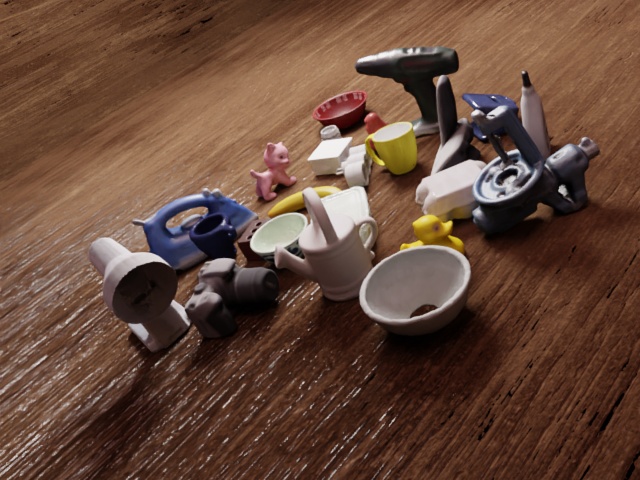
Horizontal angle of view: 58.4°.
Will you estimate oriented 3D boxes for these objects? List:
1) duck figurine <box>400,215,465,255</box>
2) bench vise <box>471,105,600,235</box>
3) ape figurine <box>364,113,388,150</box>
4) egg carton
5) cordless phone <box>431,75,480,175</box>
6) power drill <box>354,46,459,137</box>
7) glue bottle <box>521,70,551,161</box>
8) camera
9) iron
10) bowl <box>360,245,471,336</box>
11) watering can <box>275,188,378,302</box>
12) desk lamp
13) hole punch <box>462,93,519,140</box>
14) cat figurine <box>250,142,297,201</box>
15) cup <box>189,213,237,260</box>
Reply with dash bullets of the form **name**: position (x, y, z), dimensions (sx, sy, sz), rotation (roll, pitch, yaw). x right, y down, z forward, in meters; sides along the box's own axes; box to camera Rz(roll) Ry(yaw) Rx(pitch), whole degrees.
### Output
- **duck figurine**: position (0.178, 0.000, 0.942), dimensions (0.104, 0.086, 0.077), rotation (-13, 33, 19)
- **bench vise**: position (0.323, -0.132, 0.908), dimensions (0.207, 0.220, 0.121), rotation (-30, 32, -9)
- **ape figurine**: position (0.134, -0.260, 1.359), dimensions (0.075, 0.092, 0.078), rotation (3, 41, 38)
- **egg carton**: position (0.250, -0.085, 1.035), dimensions (0.150, 0.069, 0.107), rotation (-23, 31, 4)
- **cordless phone**: position (0.246, -0.215, 1.121), dimensions (0.094, 0.185, 0.147), rotation (-9, 35, 25)
- **power drill**: position (0.214, -0.346, 1.319), dimensions (0.229, 0.209, 0.075), rotation (-10, 34, 24)
- **glue bottle**: position (0.392, -0.232, 1.054), dimensions (0.037, 0.173, 0.078), rotation (-6, 36, 29)
- **camera**: position (-0.154, 0.091, 1.026), dimensions (0.136, 0.101, 0.143), rotation (-7, 36, 28)
- **iron**: position (-0.278, -0.042, 1.274), dimensions (0.258, 0.142, 0.118), rotation (-30, 31, -8)
- **bowl**: position (0.147, 0.086, 0.845), dimensions (0.167, 0.075, 0.167), rotation (-18, 32, 12)
- **watering can**: position (0.009, 0.004, 0.949), dimensions (0.173, 0.194, 0.100), rotation (-38, 33, -21)
- **desk lamp**: position (-0.324, 0.098, 1.026), dimensions (0.118, 0.214, 0.202), rotation (-40, 34, -23)
- **hole punch**: position (0.366, -0.281, 1.226), dimensions (0.101, 0.091, 0.108), rotation (-22, 31, 5)
- **cat figurine**: position (-0.116, -0.178, 1.388), dimensions (0.128, 0.118, 0.067), rotation (-41, 34, -24)
- **cup**: position (-0.204, 0.004, 1.198), dimensions (0.117, 0.095, 0.092), rotation (2, 41, 38)
